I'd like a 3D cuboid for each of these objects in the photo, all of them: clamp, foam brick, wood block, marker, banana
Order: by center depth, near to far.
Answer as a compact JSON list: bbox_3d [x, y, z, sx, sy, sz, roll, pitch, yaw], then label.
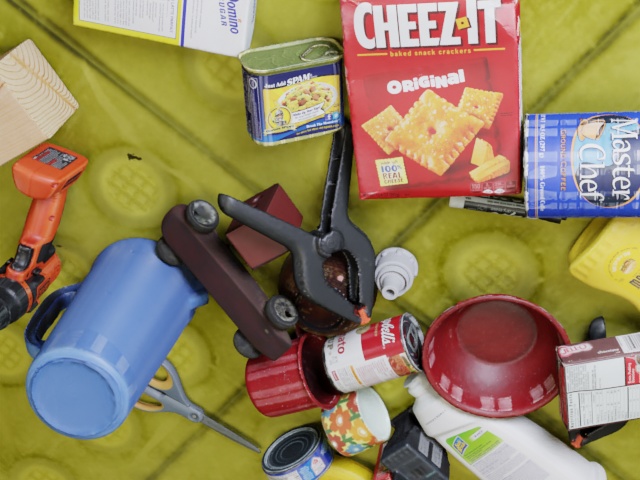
[{"bbox_3d":[-0.007,0.001,1.095,0.164,0.036,0.210,-26,109,-21],"label":"clamp"},{"bbox_3d":[0.195,-0.034,1.104,0.121,0.020,0.020,9,121,7],"label":"marker"},{"bbox_3d":[-0.058,-0.015,1.138,0.053,0.078,0.051,-28,110,23],"label":"foam brick"},{"bbox_3d":[-0.376,-0.119,1.142,0.206,0.090,0.090,-25,112,24],"label":"wood block"},{"bbox_3d":[0.313,0.158,1.178,0.120,0.039,0.172,31,118,-6],"label":"clamp"},{"bbox_3d":[0.048,0.314,1.316,0.198,0.037,0.069,25,92,6],"label":"banana"}]

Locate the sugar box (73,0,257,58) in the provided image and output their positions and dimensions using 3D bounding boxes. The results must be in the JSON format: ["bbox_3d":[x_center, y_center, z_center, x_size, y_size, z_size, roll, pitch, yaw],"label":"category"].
[{"bbox_3d":[-0.150,-0.243,1.045,0.176,0.048,0.093,11,122,2],"label":"sugar box"}]

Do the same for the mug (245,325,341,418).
[{"bbox_3d":[-0.036,0.146,1.230,0.082,0.093,0.117,-18,84,27],"label":"mug"}]

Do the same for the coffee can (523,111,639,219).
[{"bbox_3d":[0.267,-0.071,1.016,0.140,0.102,0.103,0,120,13],"label":"coffee can"}]

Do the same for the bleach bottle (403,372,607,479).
[{"bbox_3d":[0.205,0.230,1.233,0.250,0.068,0.103,39,119,-8],"label":"bleach bottle"}]

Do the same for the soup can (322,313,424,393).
[{"bbox_3d":[0.062,0.128,1.201,0.102,0.068,0.068,-19,114,23],"label":"soup can"}]

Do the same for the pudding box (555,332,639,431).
[{"bbox_3d":[0.308,0.148,1.124,0.113,0.039,0.090,-9,120,3],"label":"pudding box"}]

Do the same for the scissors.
[{"bbox_3d":[-0.158,0.199,1.324,0.202,0.016,0.096,19,122,1],"label":"scissors"}]

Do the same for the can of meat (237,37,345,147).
[{"bbox_3d":[-0.026,-0.146,1.050,0.102,0.057,0.084,-13,124,-15],"label":"can of meat"}]

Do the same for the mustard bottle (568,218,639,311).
[{"bbox_3d":[0.356,0.041,1.088,0.191,0.058,0.096,31,119,-7],"label":"mustard bottle"}]

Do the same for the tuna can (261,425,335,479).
[{"bbox_3d":[-0.028,0.264,1.291,0.086,0.086,0.033,-21,112,23],"label":"tuna can"}]

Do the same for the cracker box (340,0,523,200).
[{"bbox_3d":[0.111,-0.146,1.026,0.164,0.072,0.214,0,119,12],"label":"cracker box"}]

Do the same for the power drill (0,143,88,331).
[{"bbox_3d":[-0.318,-0.001,1.155,0.057,0.184,0.188,22,113,-1],"label":"power drill"}]

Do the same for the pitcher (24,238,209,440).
[{"bbox_3d":[-0.233,0.106,1.151,0.145,0.242,0.149,42,114,-10],"label":"pitcher"}]

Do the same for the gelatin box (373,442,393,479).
[{"bbox_3d":[0.103,0.295,1.287,0.030,0.073,0.089,-30,110,26],"label":"gelatin box"}]

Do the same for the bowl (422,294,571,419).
[{"bbox_3d":[0.193,0.116,1.169,0.162,0.055,0.162,5,120,8],"label":"bowl"}]
